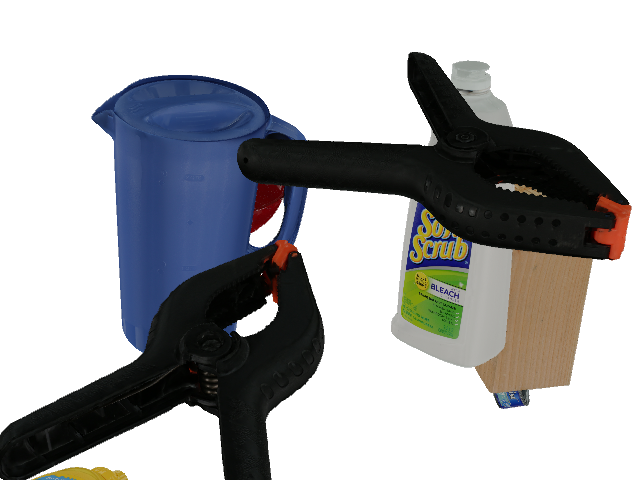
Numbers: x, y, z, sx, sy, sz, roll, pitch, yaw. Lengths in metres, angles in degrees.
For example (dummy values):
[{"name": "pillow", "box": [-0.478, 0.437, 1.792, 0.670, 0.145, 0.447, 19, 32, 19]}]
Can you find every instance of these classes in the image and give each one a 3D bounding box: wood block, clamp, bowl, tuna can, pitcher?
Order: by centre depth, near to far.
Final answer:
[{"name": "clamp", "box": [-0.040, 0.064, 0.459, 0.120, 0.039, 0.171, 26, 48, 20]}, {"name": "clamp", "box": [0.068, -0.039, 0.588, 0.164, 0.036, 0.210, -28, 44, -30]}, {"name": "pitcher", "box": [-0.110, -0.014, 0.952, 0.144, 0.243, 0.149, -22, 42, -39]}, {"name": "wood block", "box": [0.209, 0.042, 1.075, 0.090, 0.206, 0.090, -4, 30, -11]}, {"name": "tuna can", "box": [0.224, 0.157, 1.275, 0.034, 0.086, 0.086, -12, -4, 17]}, {"name": "bowl", "box": [-0.117, -0.049, 1.326, 0.162, 0.055, 0.162, 0, 30, 0]}]

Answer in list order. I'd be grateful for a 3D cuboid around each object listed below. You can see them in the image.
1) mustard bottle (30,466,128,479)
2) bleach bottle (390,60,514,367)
[{"name": "mustard bottle", "box": [-0.220, 0.227, 0.852, 0.096, 0.058, 0.191, 7, 15, 28]}, {"name": "bleach bottle", "box": [0.112, -0.024, 0.882, 0.067, 0.251, 0.103, -23, 33, -39]}]
